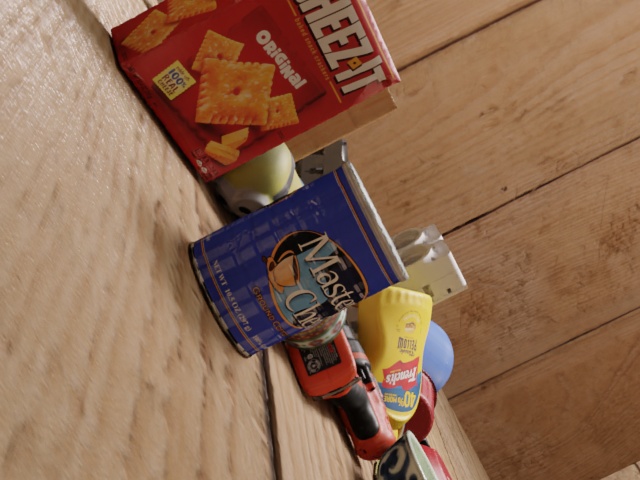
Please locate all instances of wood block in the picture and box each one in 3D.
[{"bbox_3d":[-0.024,-0.148,1.242,0.091,0.206,0.090,63,5,-11],"label":"wood block"}]

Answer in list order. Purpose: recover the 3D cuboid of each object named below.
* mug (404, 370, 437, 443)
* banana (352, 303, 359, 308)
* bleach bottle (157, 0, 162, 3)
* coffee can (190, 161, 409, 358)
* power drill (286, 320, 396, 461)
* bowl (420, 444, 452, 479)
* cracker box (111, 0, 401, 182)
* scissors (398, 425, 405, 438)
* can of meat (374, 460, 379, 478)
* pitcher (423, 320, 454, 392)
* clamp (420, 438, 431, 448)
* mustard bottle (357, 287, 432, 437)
[{"bbox_3d":[0.094,0.207,1.363,0.117,0.093,0.081,33,13,-3],"label":"mug"},{"bbox_3d":[-0.018,-0.002,1.227,0.197,0.037,0.070,58,-22,-15],"label":"banana"},{"bbox_3d":[-0.123,-0.207,1.329,0.250,0.068,0.102,52,35,-40],"label":"bleach bottle"},{"bbox_3d":[-0.016,0.016,0.832,0.103,0.140,0.103,62,5,-10],"label":"coffee can"},{"bbox_3d":[0.015,0.121,1.092,0.184,0.057,0.187,66,6,31],"label":"power drill"},{"bbox_3d":[0.146,0.326,1.392,0.162,0.055,0.162,63,5,-10],"label":"bowl"},{"bbox_3d":[-0.054,-0.166,0.964,0.164,0.214,0.072,58,7,-46],"label":"cracker box"},{"bbox_3d":[0.089,0.157,1.289,0.096,0.016,0.201,34,63,-43],"label":"scissors"},{"bbox_3d":[0.104,0.279,1.193,0.084,0.057,0.102,62,5,0],"label":"can of meat"},{"bbox_3d":[0.104,0.136,1.517,0.149,0.145,0.242,56,4,24],"label":"pitcher"},{"bbox_3d":[0.140,0.299,1.571,0.164,0.036,0.210,64,3,-7],"label":"clamp"},{"bbox_3d":[0.077,0.151,1.215,0.096,0.058,0.191,15,81,-45],"label":"mustard bottle"}]
